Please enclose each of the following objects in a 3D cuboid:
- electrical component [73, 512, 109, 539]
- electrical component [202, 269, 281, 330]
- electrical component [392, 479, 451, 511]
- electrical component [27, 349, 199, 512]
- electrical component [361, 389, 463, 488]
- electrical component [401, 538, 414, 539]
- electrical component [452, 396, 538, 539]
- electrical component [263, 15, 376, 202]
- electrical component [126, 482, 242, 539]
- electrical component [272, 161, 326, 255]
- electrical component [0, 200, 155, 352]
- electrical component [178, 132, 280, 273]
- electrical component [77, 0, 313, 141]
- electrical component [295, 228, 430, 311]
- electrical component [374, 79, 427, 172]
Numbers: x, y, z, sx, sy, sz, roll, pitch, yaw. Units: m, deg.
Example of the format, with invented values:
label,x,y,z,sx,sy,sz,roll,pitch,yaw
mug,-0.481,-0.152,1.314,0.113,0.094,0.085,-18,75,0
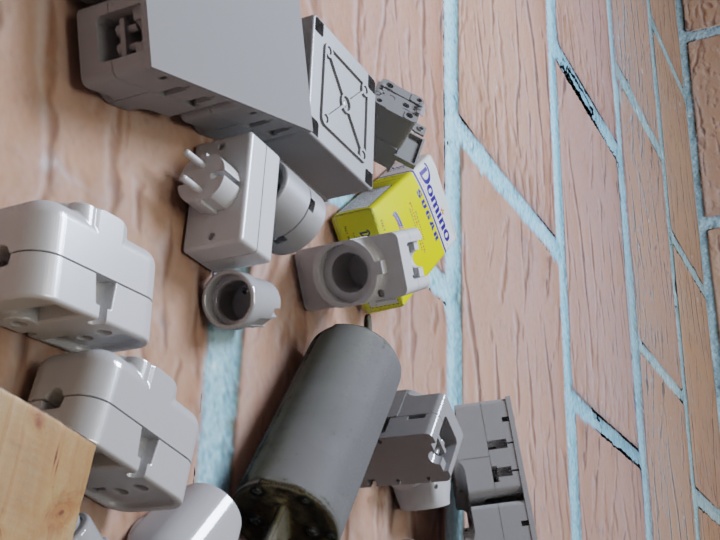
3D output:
label,x,y,z,sx,sy,sz,roll,pitch,yaw
electrical component,-0.153,0.134,0.534,0.062,0.048,0.048,64,29,-15
electrical component,-0.079,0.021,0.730,0.046,0.040,0.040,14,68,-68
electrical component,0.044,0.167,0.921,0.079,0.043,0.077,5,77,-63
electrical component,-0.133,0.085,0.580,0.095,0.054,0.059,50,39,-46
electrical component,0.030,0.133,0.853,0.050,0.089,0.055,66,29,-27
electrical component,0.051,0.259,0.893,0.089,0.050,0.055,45,43,-50
electrical component,0.121,0.224,0.974,0.105,0.060,0.186,80,3,-58
electrical component,-0.035,-0.126,0.852,0.109,0.056,0.108,38,48,-54
electrical component,-0.099,0.178,0.624,0.077,0.044,0.079,-49,124,-58
electrical component,-0.060,-0.046,0.776,0.047,0.055,0.055,46,42,-44
electrical component,-0.154,0.003,0.567,0.095,0.054,0.059,35,50,-56
electrical component,-0.095,-0.053,0.714,0.076,0.047,0.083,40,46,-53
electrical component,-0.108,-0.154,0.710,0.186,0.060,0.105,11,71,-63
electrical component,0.000,0.000,0.839,0.056,0.089,0.050,-15,94,-64
electrical component,0.023,-0.129,0.947,0.081,0.063,0.042,27,43,-7
